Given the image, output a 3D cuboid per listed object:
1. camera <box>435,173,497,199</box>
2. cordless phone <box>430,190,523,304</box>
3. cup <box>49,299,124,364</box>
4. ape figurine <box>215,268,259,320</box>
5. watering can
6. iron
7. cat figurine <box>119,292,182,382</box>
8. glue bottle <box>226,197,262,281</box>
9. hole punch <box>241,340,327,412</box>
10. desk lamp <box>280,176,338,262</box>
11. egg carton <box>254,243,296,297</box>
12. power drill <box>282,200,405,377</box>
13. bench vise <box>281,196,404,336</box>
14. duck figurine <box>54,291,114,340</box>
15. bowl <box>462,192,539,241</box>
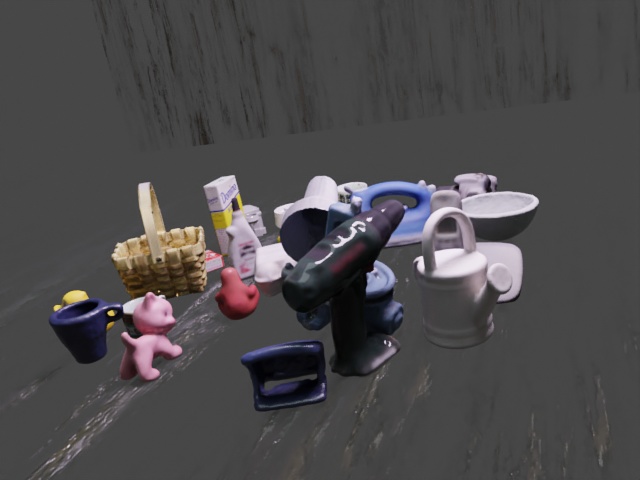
[{"bbox_3d":[0.338,-0.109,1.352,0.136,0.101,0.143,1,21,29],"label":"camera"},{"bbox_3d":[0.245,0.010,0.915,0.147,0.185,0.094,-3,20,20],"label":"cordless phone"},{"bbox_3d":[-0.380,0.155,0.962,0.118,0.095,0.091,-12,19,-6],"label":"cup"},{"bbox_3d":[-0.153,0.092,1.032,0.077,0.092,0.076,-7,19,8],"label":"ape figurine"},{"bbox_3d":[0.196,0.048,0.814,0.172,0.194,0.101,4,23,37],"label":"watering can"},{"bbox_3d":[0.175,-0.068,1.253,0.258,0.141,0.118,-9,19,5],"label":"iron"},{"bbox_3d":[-0.272,0.142,0.905,0.067,0.118,0.128,-4,20,19],"label":"cat figurine"},{"bbox_3d":[-0.163,-0.005,1.198,0.078,0.173,0.037,-21,21,-29],"label":"glue bottle"},{"bbox_3d":[-0.047,0.163,0.765,0.108,0.091,0.101,-10,18,2],"label":"hole punch"},{"bbox_3d":[0.009,0.004,1.014,0.117,0.214,0.203,-7,19,10],"label":"desk lamp"},{"bbox_3d":[-0.077,0.054,1.140,0.107,0.069,0.150,-11,18,-4],"label":"egg carton"},{"bbox_3d":[0.052,0.071,0.799,0.075,0.209,0.230,9,26,44],"label":"power drill"},{"bbox_3d":[0.018,0.042,0.885,0.207,0.220,0.122,-4,20,19],"label":"bench vise"},{"bbox_3d":[-0.443,0.135,1.068,0.104,0.086,0.077,-12,19,-5],"label":"duck figurine"},{"bbox_3d":[0.364,-0.042,1.183,0.167,0.075,0.167,-9,18,3],"label":"bowl"}]
